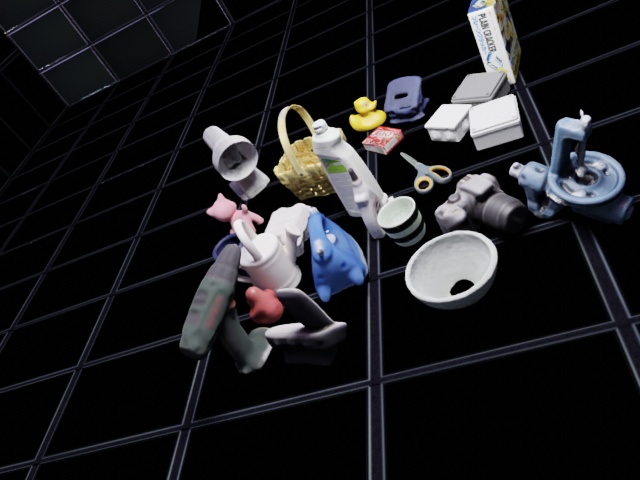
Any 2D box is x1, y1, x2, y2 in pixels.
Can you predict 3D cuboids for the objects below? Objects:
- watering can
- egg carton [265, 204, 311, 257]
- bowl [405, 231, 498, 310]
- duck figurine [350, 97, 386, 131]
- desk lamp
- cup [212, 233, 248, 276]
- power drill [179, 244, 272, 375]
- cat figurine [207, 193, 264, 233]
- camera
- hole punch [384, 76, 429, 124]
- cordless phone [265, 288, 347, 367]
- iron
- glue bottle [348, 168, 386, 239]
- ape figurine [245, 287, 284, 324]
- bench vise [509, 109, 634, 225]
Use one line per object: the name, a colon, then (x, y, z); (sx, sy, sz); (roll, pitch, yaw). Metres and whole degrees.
watering can: (-0.121, 0.026, 1.245); (0.173, 0.195, 0.100); (-42, 36, -12)
egg carton: (-0.075, -0.021, 1.374); (0.107, 0.070, 0.150); (-12, 40, 27)
bowl: (0.241, 0.067, 1.020); (0.167, 0.075, 0.167); (-21, 37, 17)
duck figurine: (0.124, -0.359, 1.607); (0.104, 0.086, 0.077); (-9, 42, 30)
desk lamp: (-0.238, -0.216, 1.606); (0.118, 0.214, 0.202); (-39, 36, -8)
cup: (-0.189, 0.035, 1.373); (0.091, 0.095, 0.118); (8, 52, 43)
power drill: (-0.172, 0.153, 1.121); (0.075, 0.209, 0.230); (-3, 45, 35)
cat figurine: (-0.230, -0.072, 1.512); (0.127, 0.118, 0.067); (0, 47, 38)
camera: (0.311, -0.058, 1.091); (0.143, 0.101, 0.136); (-40, 36, -9)
hole punch: (0.230, -0.378, 1.544); (0.108, 0.091, 0.101); (-2, 46, 36)
cordless phone: (-0.047, 0.145, 1.054); (0.147, 0.185, 0.094); (-9, 42, 30)
iron: (0.011, 0.004, 1.214); (0.118, 0.142, 0.258); (-27, 36, 8)
glue bottle: (0.099, -0.086, 1.226); (0.037, 0.174, 0.078); (-13, 40, 26)
ape figurine: (-0.124, 0.132, 1.210); (0.078, 0.092, 0.075); (-46, 37, -17)
bench vise: (0.412, -0.117, 0.981); (0.206, 0.220, 0.121); (-1, 46, 37)
